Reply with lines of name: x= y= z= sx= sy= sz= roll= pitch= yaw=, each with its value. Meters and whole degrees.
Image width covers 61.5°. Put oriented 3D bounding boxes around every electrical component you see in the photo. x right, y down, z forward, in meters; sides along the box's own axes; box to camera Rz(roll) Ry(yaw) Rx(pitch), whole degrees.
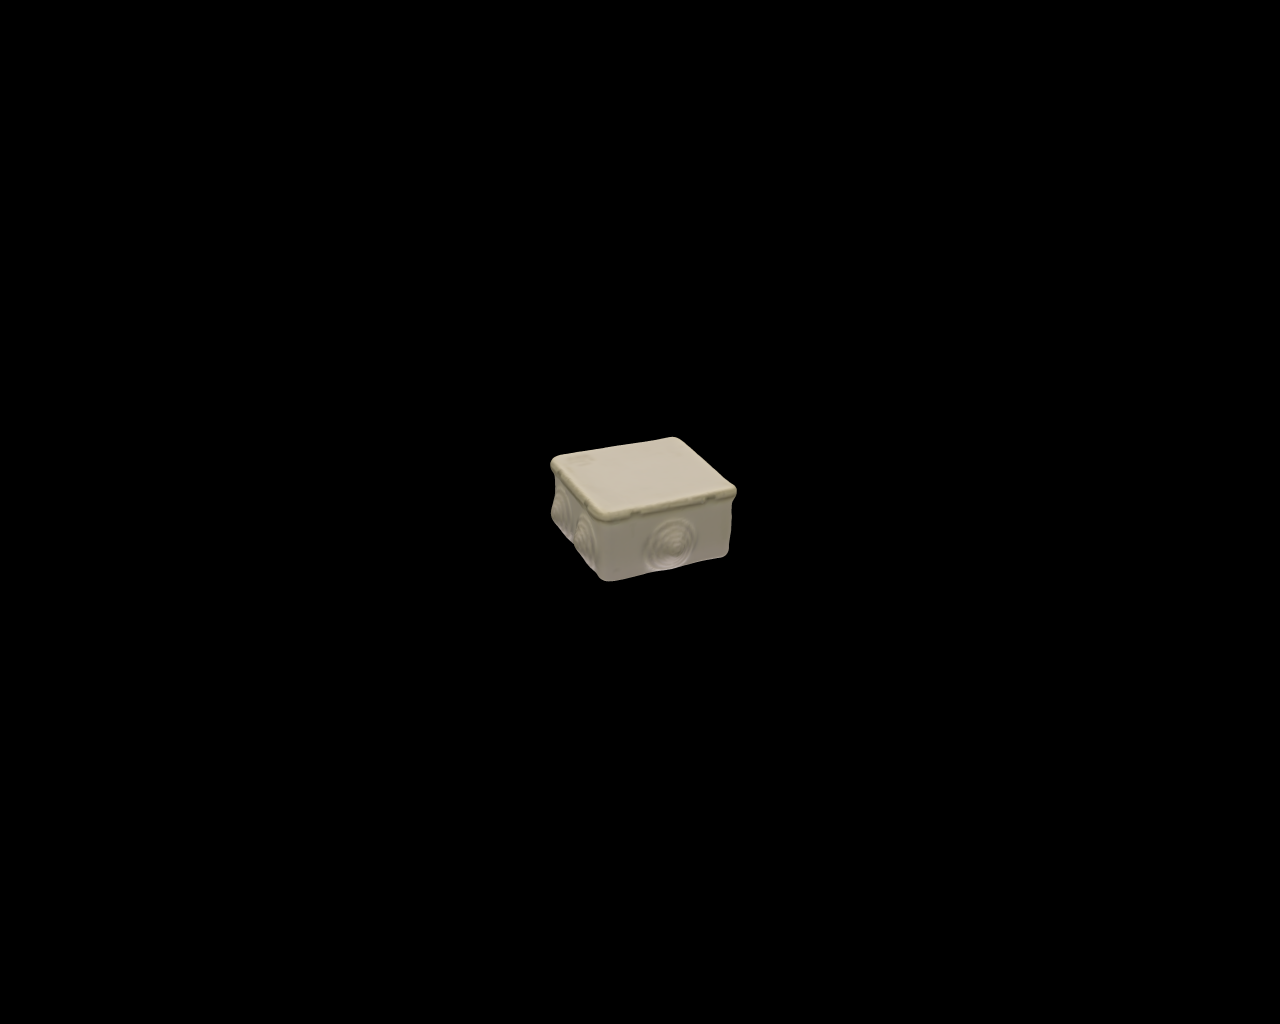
electrical component: x=0.001 y=-0.003 z=0.650 sx=0.100 sy=0.048 sz=0.100 roll=-11 pitch=29 yaw=-21
